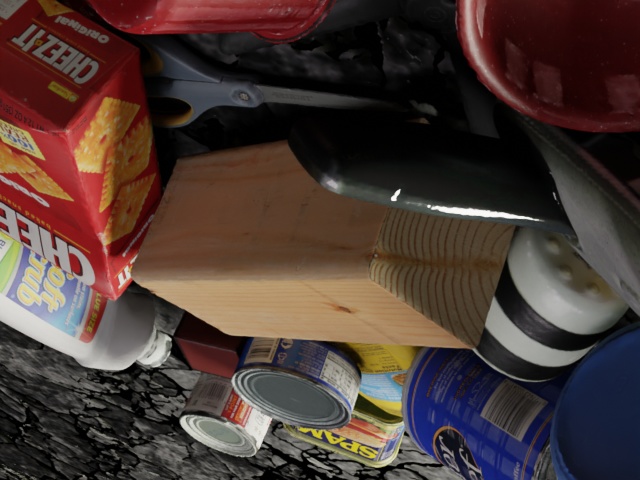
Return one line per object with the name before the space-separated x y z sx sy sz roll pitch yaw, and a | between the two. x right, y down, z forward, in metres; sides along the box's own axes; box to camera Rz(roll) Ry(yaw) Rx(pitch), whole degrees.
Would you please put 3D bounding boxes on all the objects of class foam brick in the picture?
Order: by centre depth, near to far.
foam brick | -0.065 0.057 0.785 0.051 0.078 0.053 10 148 19

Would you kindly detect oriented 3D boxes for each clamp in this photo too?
clamp | 0.061 -0.106 0.473 0.164 0.036 0.210 25 150 -17

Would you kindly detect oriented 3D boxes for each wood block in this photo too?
wood block | -0.004 0.001 0.605 0.090 0.090 0.207 34 157 -36

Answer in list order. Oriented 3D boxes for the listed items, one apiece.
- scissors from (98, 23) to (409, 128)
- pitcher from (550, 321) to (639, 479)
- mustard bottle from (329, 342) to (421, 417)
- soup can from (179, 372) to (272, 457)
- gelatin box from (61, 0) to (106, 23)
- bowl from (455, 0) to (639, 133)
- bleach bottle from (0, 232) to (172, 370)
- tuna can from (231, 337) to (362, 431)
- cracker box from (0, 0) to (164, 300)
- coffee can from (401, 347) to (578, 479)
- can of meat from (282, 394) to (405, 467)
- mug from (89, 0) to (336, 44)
scissors | -0.056 -0.097 0.593 0.202 0.016 0.096 -1 142 36
pitcher | 0.227 0.147 0.567 0.242 0.149 0.145 35 168 -28
mustard bottle | 0.046 0.074 0.750 0.096 0.058 0.191 -5 139 34
soup can | -0.061 0.110 0.841 0.068 0.102 0.068 18 149 11
gelatin box | -0.109 -0.149 0.534 0.073 0.030 0.089 8 147 27
bowl | 0.123 -0.109 0.371 0.162 0.055 0.162 -4 147 -3
bleach bottle | -0.212 0.025 0.838 0.250 0.102 0.068 38 162 -35
tuna can | -0.015 0.096 0.730 0.086 0.033 0.086 15 149 9
cracker box | -0.180 -0.067 0.637 0.164 0.072 0.214 31 155 12
coffee can | 0.130 0.116 0.663 0.102 0.103 0.140 43 172 -30
can of meat | 0.025 0.131 0.862 0.102 0.057 0.084 20 147 5
mug | -0.048 -0.137 0.431 0.093 0.081 0.117 6 103 48
